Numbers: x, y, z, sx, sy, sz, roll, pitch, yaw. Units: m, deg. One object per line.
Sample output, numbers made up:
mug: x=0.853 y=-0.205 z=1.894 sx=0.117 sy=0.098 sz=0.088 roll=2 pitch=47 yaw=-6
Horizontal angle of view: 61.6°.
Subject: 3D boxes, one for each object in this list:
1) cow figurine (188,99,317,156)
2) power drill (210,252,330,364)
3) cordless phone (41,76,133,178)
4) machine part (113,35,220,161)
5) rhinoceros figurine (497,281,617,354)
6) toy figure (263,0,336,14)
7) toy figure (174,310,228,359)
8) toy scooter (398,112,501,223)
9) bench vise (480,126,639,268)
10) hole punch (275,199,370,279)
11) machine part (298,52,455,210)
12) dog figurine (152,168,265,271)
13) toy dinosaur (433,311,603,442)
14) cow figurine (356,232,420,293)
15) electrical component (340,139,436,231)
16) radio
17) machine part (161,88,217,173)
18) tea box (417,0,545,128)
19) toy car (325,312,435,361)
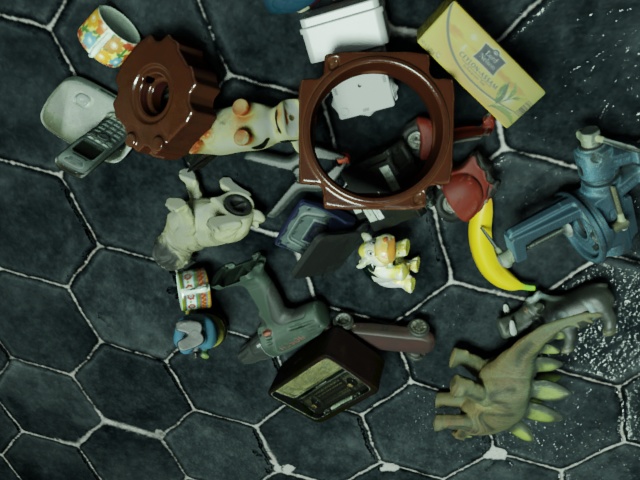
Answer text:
cow figurine: x=-0.092 y=-0.168 z=0.810 sx=0.195 sy=0.127 sz=0.085 roll=-3 pitch=94 yaw=30
power drill: x=-0.113 y=0.134 z=1.002 sx=0.232 sy=0.086 sz=0.207 roll=-23 pitch=109 yaw=27
cordless phone: x=-0.370 y=-0.161 z=0.818 sx=0.146 sy=0.184 sz=0.088 roll=30 pitch=125 yaw=-8
machine part: x=-0.229 y=-0.209 z=0.787 sx=0.180 sy=0.056 sz=0.179 roll=0 pitch=91 yaw=31
rhinoceros figurine: x=0.399 y=0.129 z=0.909 sx=0.190 sy=0.073 sz=0.112 roll=-23 pitch=114 yaw=21
toy figure: x=-0.003 y=-0.348 z=0.718 sx=0.155 sy=0.064 sz=0.058 roll=-12 pitch=79 yaw=12
toy figure: x=-0.220 y=0.171 z=0.990 sx=0.089 sy=0.180 sz=0.082 roll=20 pitch=81 yaw=-4
toy scooter: x=0.213 y=-0.117 z=0.801 sx=0.135 sy=0.075 sz=0.183 roll=-25 pitch=108 yaw=26
bench vise: x=0.364 y=-0.041 z=0.780 sx=0.241 sy=0.129 sz=0.223 roll=-28 pitch=132 yaw=4
hole punch: x=-0.002 y=-0.003 z=0.903 sx=0.116 sy=0.092 sz=0.142 roll=-1 pitch=135 yaw=-43
machine part: x=0.072 y=-0.140 z=0.709 sx=0.202 sy=0.087 sz=0.200 roll=1 pitch=97 yaw=3
dog figurine: x=-0.198 y=-0.008 z=0.937 sx=0.172 sy=0.121 sz=0.190 roll=24 pitch=135 yaw=-1
toy dinosaur: x=0.325 y=0.258 z=0.951 sx=0.199 sy=0.105 sz=0.470 roll=11 pitch=138 yaw=3
cow figurine: x=0.099 y=0.030 z=0.873 sx=0.098 sy=0.068 sz=0.167 roll=6 pitch=160 yaw=26
electrical component: x=0.097 y=-0.079 z=0.826 sx=0.134 sy=0.058 sz=0.114 roll=-15 pitch=107 yaw=52
radio: x=0.012 y=0.263 z=1.026 sx=0.131 sy=0.073 sz=0.229 roll=35 pitch=136 yaw=-11
machine part: x=-0.219 y=-0.179 z=0.866 sx=0.084 sy=0.039 sz=0.138 roll=-20 pitch=113 yaw=14
tea box: x=0.212 y=-0.239 z=0.719 sx=0.169 sy=0.098 sz=0.068 roll=41 pitch=118 yaw=-11
toy car: x=0.111 y=0.176 z=0.999 sx=0.202 sy=0.053 sz=0.089 roll=4 pitch=138 yaw=12
